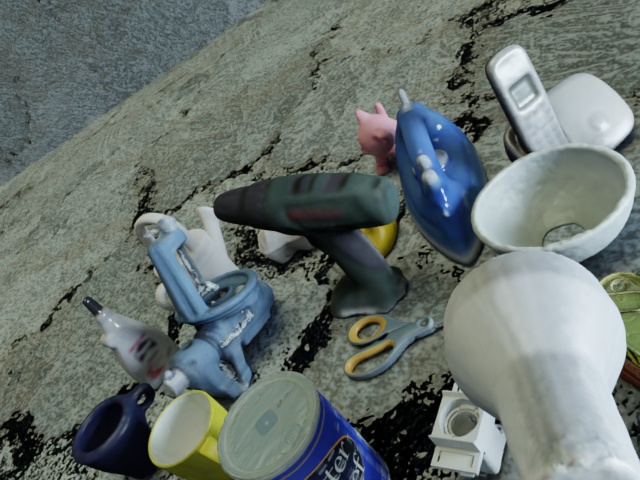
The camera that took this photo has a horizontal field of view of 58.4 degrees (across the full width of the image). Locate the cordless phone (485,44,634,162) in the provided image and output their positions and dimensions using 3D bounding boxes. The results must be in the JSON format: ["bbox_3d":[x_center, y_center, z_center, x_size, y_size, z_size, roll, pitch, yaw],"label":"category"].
[{"bbox_3d":[0.277,-0.166,0.677,0.147,0.185,0.094,-41,33,-7],"label":"cordless phone"}]

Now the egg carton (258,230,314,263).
[{"bbox_3d":[-0.030,-0.031,0.906,0.150,0.070,0.107,-28,33,14],"label":"egg carton"}]

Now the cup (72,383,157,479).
[{"bbox_3d":[-0.237,0.247,0.725,0.118,0.095,0.091,-50,35,-19],"label":"cup"}]

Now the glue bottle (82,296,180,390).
[{"bbox_3d":[-0.278,0.140,0.827,0.037,0.174,0.078,-1,47,42],"label":"glue bottle"}]

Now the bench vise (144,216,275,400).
[{"bbox_3d":[-0.149,0.086,0.729,0.121,0.220,0.207,-23,35,20],"label":"bench vise"}]

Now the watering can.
[{"bbox_3d":[-0.204,0.024,0.883,0.100,0.195,0.173,-22,35,21],"label":"watering can"}]

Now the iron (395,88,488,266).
[{"bbox_3d":[0.148,-0.095,0.751,0.118,0.142,0.258,-25,34,17],"label":"iron"}]

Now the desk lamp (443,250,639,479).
[{"bbox_3d":[0.169,0.137,0.369,0.117,0.214,0.203,-26,34,17],"label":"desk lamp"}]

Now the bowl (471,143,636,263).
[{"bbox_3d":[0.257,-0.025,0.622,0.167,0.075,0.167,-25,34,19],"label":"bowl"}]

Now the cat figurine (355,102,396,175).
[{"bbox_3d":[0.098,-0.172,0.919,0.067,0.118,0.128,-18,37,27],"label":"cat figurine"}]

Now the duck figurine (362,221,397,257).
[{"bbox_3d":[0.057,-0.022,0.797,0.077,0.086,0.105,0,48,44],"label":"duck figurine"}]

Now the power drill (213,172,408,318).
[{"bbox_3d":[0.006,0.002,0.699,0.228,0.209,0.076,-13,40,33],"label":"power drill"}]
